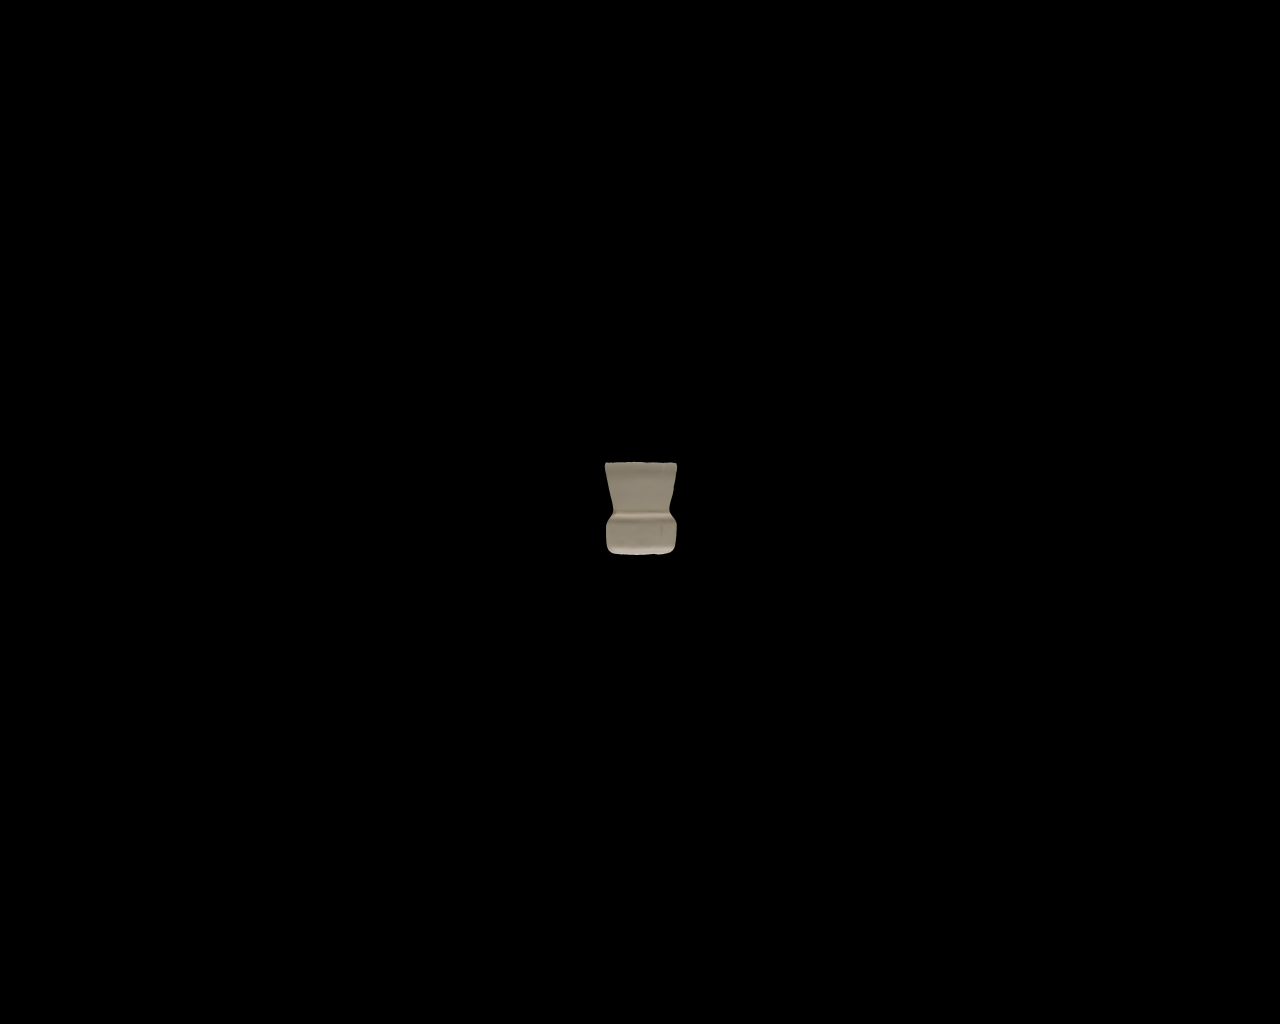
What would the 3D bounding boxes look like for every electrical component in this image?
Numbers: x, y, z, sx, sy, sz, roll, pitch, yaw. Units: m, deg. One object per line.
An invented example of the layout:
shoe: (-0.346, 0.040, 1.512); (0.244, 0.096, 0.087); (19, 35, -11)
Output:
electrical component: (0.001, -0.003, 0.650); (0.045, 0.055, 0.045); (0, 0, 0)
